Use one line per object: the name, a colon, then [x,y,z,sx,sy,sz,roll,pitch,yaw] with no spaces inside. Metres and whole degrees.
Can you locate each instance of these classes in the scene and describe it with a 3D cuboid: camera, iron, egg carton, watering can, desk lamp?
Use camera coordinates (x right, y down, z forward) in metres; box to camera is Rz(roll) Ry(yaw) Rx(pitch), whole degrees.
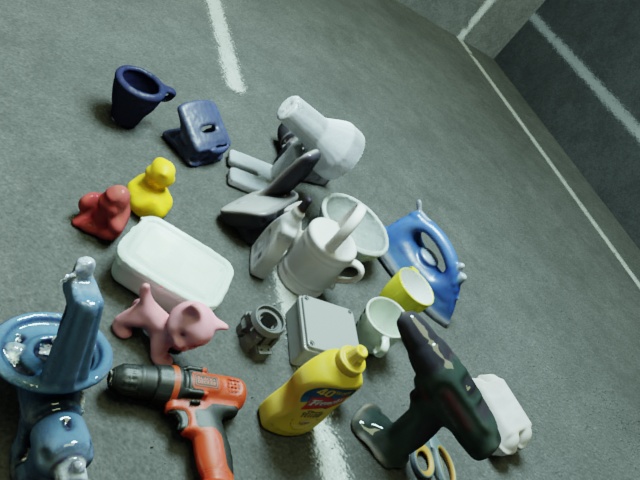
camera: [-0.032,-0.211,1.289,0.144,0.100,0.136,11,44,-37]
iron: [0.238,0.044,1.232,0.119,0.141,0.258,-12,60,-50]
egg carton: [0.324,0.324,1.066,0.108,0.069,0.150,0,51,-45]
watering can: [0.009,0.005,1.002,0.173,0.193,0.101,26,36,-21]
desk lamp: [-0.046,-0.173,1.131,0.204,0.213,0.117,19,39,-29]

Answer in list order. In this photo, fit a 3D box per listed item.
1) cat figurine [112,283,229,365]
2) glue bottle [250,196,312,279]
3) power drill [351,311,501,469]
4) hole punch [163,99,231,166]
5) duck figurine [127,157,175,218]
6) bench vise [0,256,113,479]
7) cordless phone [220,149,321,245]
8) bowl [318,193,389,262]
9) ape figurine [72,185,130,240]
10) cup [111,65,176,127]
cat figurine: [-0.192,0.106,0.757,0.128,0.117,0.067,38,34,-5]
glue bottle: [-0.063,-0.012,0.969,0.037,0.173,0.078,25,37,-23]
power drill: [0.145,0.244,0.853,0.229,0.208,0.076,47,34,9]
hole punch: [-0.225,-0.207,1.102,0.101,0.091,0.109,47,34,9]
duck figurine: [-0.267,-0.090,0.934,0.078,0.086,0.104,20,39,-28]
bench vise: [-0.248,0.133,0.579,0.207,0.219,0.122,52,35,16]
cordless phone: [-0.082,-0.092,1.029,0.094,0.184,0.148,43,34,3]
bowl: [0.055,-0.013,1.176,0.168,0.074,0.167,26,36,-21]
ape figurine: [-0.307,-0.046,0.837,0.076,0.092,0.077,-9,58,-49]
cup: [-0.330,-0.254,1.048,0.118,0.094,0.091,-1,52,-45]
